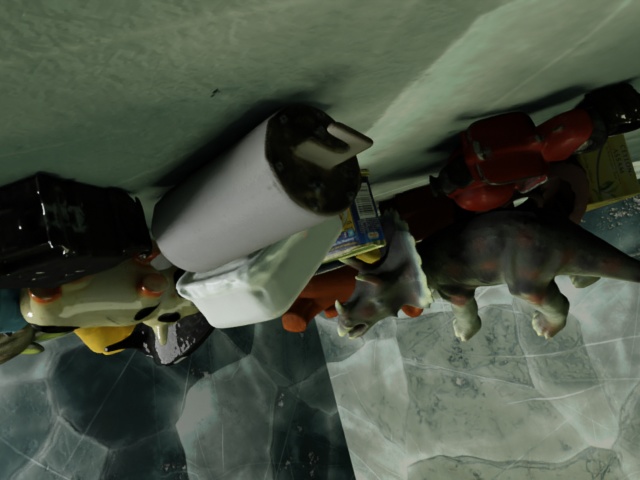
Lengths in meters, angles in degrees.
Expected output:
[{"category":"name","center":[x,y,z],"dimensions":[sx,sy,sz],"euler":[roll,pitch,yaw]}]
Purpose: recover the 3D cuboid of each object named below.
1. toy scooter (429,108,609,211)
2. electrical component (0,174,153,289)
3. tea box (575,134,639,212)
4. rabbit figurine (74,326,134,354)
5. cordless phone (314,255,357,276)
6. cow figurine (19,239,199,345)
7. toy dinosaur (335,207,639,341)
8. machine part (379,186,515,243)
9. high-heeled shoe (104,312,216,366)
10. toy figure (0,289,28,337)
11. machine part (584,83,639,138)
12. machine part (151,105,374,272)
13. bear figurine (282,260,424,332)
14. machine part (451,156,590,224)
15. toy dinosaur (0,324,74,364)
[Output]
[{"category":"toy scooter","center":[0.168,-0.074,0.523],"dimensions":[0.135,0.075,0.184],"euler":[-12,170,-28]},{"category":"electrical component","center":[-0.215,0.003,0.402],"dimensions":[0.134,0.058,0.115],"euler":[-17,172,15]},{"category":"tea box","center":[0.364,-0.088,0.762],"dimensions":[0.068,0.098,0.169],"euler":[-14,176,-3]},{"category":"rabbit figurine","center":[-0.311,0.092,0.866],"dimensions":[0.173,0.122,0.162],"euler":[-27,168,-18]},{"category":"cordless phone","center":[-0.002,-0.002,0.771],"dimensions":[0.147,0.088,0.184],"euler":[-17,180,19]},{"category":"cow figurine","center":[-0.206,0.059,0.564],"dimensions":[0.195,0.085,0.127],"euler":[1,145,-36]},{"category":"toy dinosaur","center":[0.211,0.022,0.631],"dimensions":[0.405,0.131,0.192],"euler":[-15,137,22]},{"category":"machine part","center":[0.206,-0.040,0.871],"dimensions":[0.202,0.087,0.201],"euler":[-15,174,12]},{"category":"high-heeled shoe","center":[-0.187,0.119,0.750],"dimensions":[0.249,0.086,0.145],"euler":[-18,175,31]},{"category":"toy figure","center":[-0.344,0.060,0.514],"dimensions":[0.089,0.082,0.180],"euler":[-18,176,14]},{"category":"machine part","center":[0.290,-0.123,0.548],"dimensions":[0.084,0.039,0.139],"euler":[-8,178,18]},{"category":"machine part","center":[-0.054,-0.029,0.393],"dimensions":[0.079,0.079,0.243],"euler":[-9,171,-43]},{"category":"bear figurine","center":[0.050,0.074,0.815],"dimensions":[0.196,0.120,0.132],"euler":[4,-165,28]},{"category":"machine part","center":[0.253,-0.049,0.694],"dimensions":[0.179,0.056,0.179],"euler":[-4,139,-4]},{"category":"toy dinosaur","center":[-0.433,0.113,0.713],"dimensions":[0.471,0.105,0.198],"euler":[-25,176,39]}]
